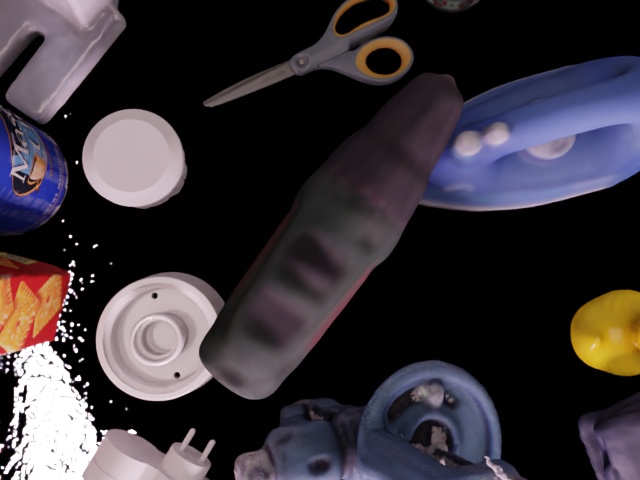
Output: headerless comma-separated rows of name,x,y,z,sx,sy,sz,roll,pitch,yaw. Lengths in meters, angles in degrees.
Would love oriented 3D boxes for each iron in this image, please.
iron,0.178,-0.088,0.470,0.258,0.141,0.119,-16,87,-5

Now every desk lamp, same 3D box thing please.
desk lamp,-0.213,-0.214,0.414,0.118,0.213,0.203,34,84,-1

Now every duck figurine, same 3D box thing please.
duck figurine,0.279,0.082,0.492,0.104,0.086,0.077,-3,86,-4

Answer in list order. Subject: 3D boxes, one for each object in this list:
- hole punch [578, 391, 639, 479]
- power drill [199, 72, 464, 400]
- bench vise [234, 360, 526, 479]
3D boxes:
hole punch,0.291,0.190,0.482,0.101,0.091,0.109,-21,87,-5
power drill,0.004,0.001,0.416,0.075,0.208,0.230,35,84,0
bench vise,0.050,0.166,0.401,0.207,0.219,0.121,-26,88,-6
